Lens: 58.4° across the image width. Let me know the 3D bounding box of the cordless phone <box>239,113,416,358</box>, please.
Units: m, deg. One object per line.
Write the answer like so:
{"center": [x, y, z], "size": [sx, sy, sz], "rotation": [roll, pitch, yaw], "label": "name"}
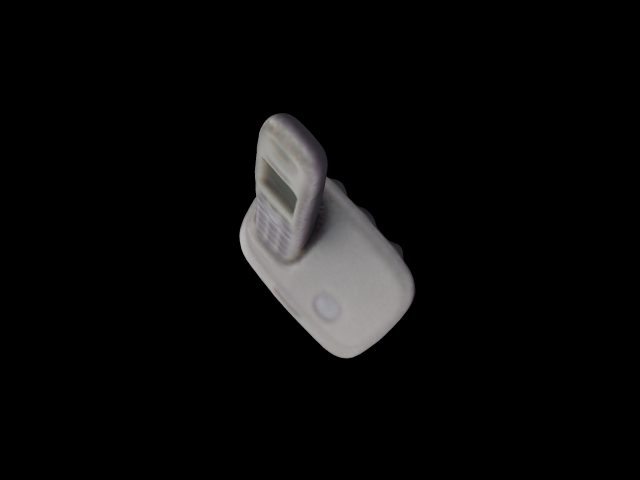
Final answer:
{"center": [0.004, 0.001, 0.400], "size": [0.094, 0.185, 0.147], "rotation": [-43, 78, -11], "label": "cordless phone"}
